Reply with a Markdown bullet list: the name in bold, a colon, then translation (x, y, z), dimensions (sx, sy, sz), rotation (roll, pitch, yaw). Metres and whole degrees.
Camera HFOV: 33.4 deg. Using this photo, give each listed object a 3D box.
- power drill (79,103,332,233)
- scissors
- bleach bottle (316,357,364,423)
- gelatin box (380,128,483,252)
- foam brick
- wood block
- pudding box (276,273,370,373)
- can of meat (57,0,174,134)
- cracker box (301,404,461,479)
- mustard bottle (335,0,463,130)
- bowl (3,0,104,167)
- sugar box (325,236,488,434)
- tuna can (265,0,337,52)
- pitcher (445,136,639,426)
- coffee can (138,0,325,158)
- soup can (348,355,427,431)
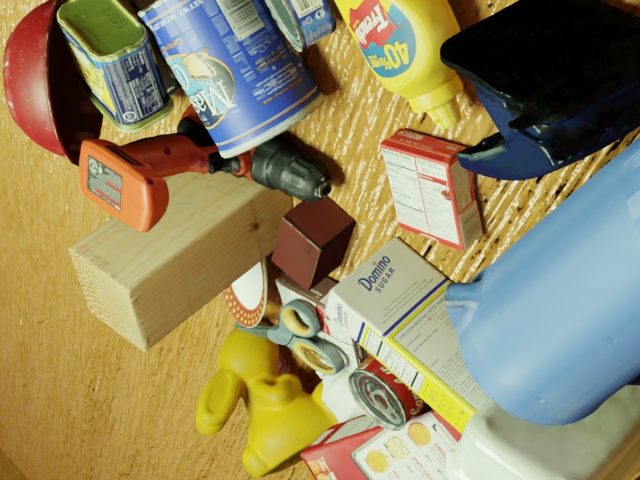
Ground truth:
- **power drill**: translation (-0.106, -0.064, 0.966), dimensions (0.185, 0.187, 0.057), rotation (28, 123, 34)
- **scissors**: translation (-0.047, 0.088, 1.143), dimensions (0.202, 0.016, 0.096), rotation (22, 139, 47)
- **bleach bottle**: translation (0.077, 0.228, 1.150), dimensions (0.251, 0.068, 0.103), rotation (52, 145, 4)
- **gelatin box**: translation (0.092, -0.042, 0.870), dimensions (0.073, 0.030, 0.089), rotation (22, 139, 42)
- **foam brick**: translation (-0.007, 0.001, 1.031), dimensions (0.053, 0.051, 0.078), rotation (41, 148, 15)
- **wood block**: translation (-0.129, 0.001, 1.041), dimensions (0.090, 0.205, 0.091), rotation (30, 144, 33)
- **pudding box**: translation (0.010, 0.084, 1.110), dimensions (0.114, 0.039, 0.090), rotation (28, 144, 40)
- **can of meat**: translation (-0.177, -0.155, 0.916), dimensions (0.102, 0.057, 0.084), rotation (45, 159, 36)
- **cracker box**: translation (0.109, 0.236, 1.036), dimensions (0.214, 0.072, 0.164), rotation (-27, 95, 39)
- **mustard bottle**: translation (0.052, -0.166, 0.762), dimensions (0.191, 0.058, 0.096), rotation (60, 157, -15)
- **bowl**: translation (-0.245, -0.147, 0.971), dimensions (0.055, 0.162, 0.162), rotation (0, 134, 5)
- **sugar box**: translation (0.099, 0.084, 0.934), dimensions (0.176, 0.093, 0.048), rotation (40, 148, 21)
- **tuna can**: translation (-0.022, -0.192, 0.827), dimensions (0.086, 0.033, 0.086), rotation (60, 176, 7)
- **pitcher**: translation (0.207, 0.025, 0.705), dimensions (0.145, 0.149, 0.243), rotation (60, 150, 16)
- **coffee can**: translation (-0.073, -0.155, 0.901), dimensions (0.103, 0.102, 0.140), rotation (-9, 115, 57)
- **soup can**: translation (0.084, 0.118, 0.979), dimensions (0.069, 0.102, 0.068), rotation (34, 146, 27)
